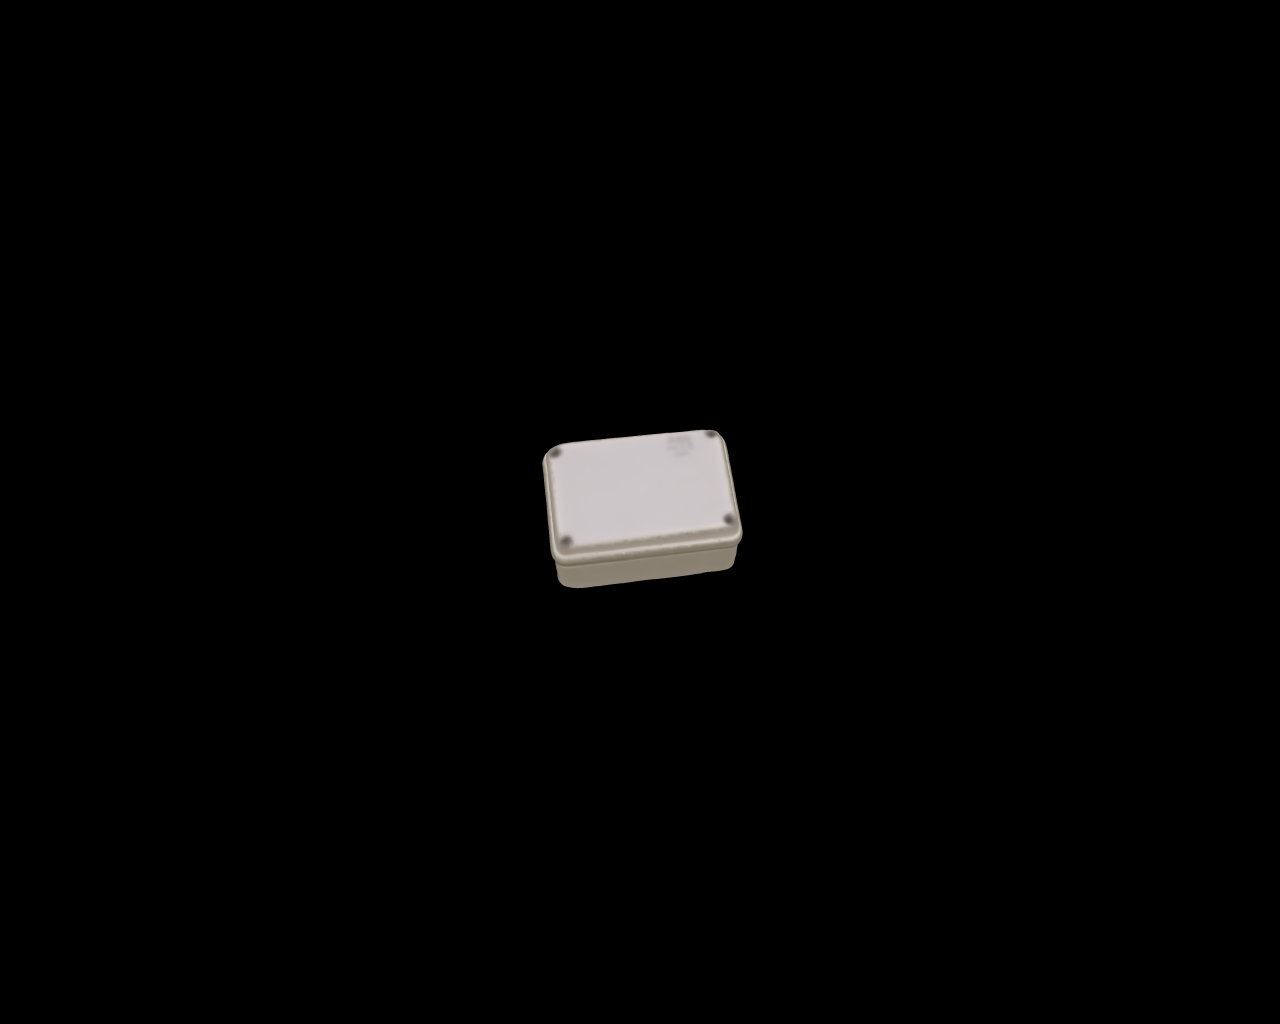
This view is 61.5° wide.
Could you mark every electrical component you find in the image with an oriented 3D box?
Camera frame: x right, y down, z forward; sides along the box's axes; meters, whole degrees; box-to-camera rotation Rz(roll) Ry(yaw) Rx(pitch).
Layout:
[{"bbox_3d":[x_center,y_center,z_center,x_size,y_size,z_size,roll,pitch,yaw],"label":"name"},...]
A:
[{"bbox_3d":[0.001,-0.003,0.650,0.113,0.078,0.057,-6,-27,-3],"label":"electrical component"}]
